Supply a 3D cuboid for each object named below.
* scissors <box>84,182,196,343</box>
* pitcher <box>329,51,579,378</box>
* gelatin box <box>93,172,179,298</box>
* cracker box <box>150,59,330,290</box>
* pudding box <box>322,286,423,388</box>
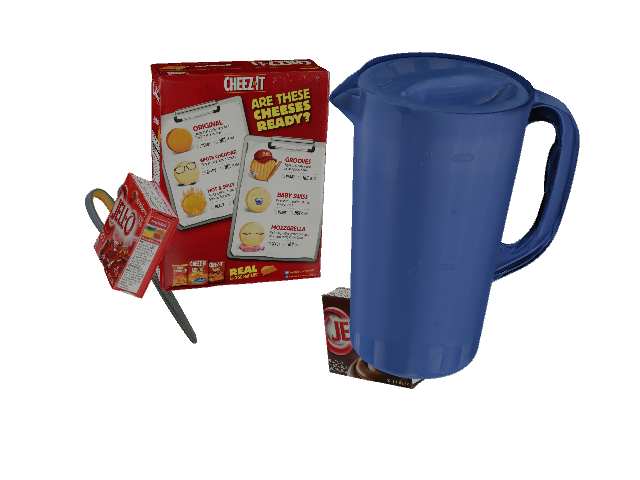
[{"bbox_3d":[-0.186,0.015,1.203,0.016,0.201,0.096,-28,19,36],"label":"scissors"},{"bbox_3d":[0.095,-0.016,0.836,0.144,0.243,0.149,-22,37,-39],"label":"pitcher"},{"bbox_3d":[-0.151,-0.006,0.866,0.030,0.073,0.089,21,14,-29],"label":"gelatin box"},{"bbox_3d":[-0.081,-0.065,1.043,0.164,0.214,0.072,-5,22,-17],"label":"cracker box"},{"bbox_3d":[0.058,0.101,1.132,0.114,0.090,0.039,5,20,36],"label":"pudding box"}]
